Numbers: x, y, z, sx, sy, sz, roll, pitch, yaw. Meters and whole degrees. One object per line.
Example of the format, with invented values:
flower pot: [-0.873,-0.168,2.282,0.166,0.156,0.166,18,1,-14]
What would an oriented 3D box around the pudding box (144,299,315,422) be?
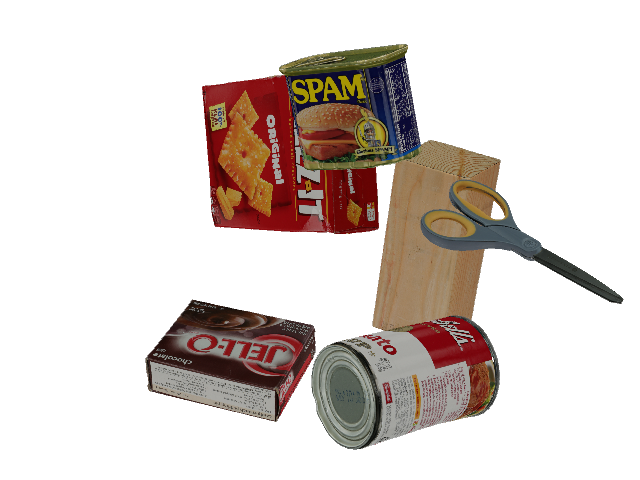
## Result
pudding box: [-0.071,0.095,0.856,0.114,0.039,0.090,9,30,16]

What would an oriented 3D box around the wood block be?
wood block: [0.129,0.005,1.195,0.090,0.206,0.090,19,26,27]

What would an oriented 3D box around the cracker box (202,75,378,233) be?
cracker box: [-0.037,-0.093,1.142,0.071,0.164,0.214,-9,8,-40]

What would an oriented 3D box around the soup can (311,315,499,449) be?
soup can: [0.053,0.089,0.676,0.102,0.068,0.069,-9,5,-36]

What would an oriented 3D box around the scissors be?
scissors: [0.167,0.010,0.954,0.096,0.016,0.202,-23,46,-18]

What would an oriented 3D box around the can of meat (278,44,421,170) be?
can of meat: [0.025,-0.102,0.830,0.102,0.084,0.057,1,21,38]
